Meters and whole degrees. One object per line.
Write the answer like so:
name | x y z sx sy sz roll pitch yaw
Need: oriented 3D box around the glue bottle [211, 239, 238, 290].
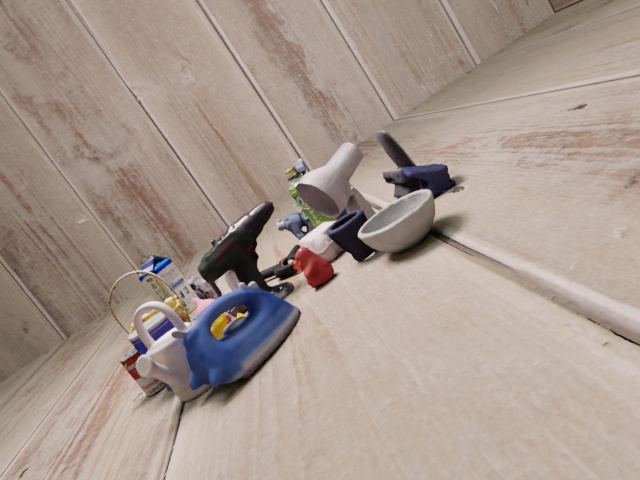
glue bottle | -0.252 0.069 1.613 0.078 0.173 0.037 -36 12 -9

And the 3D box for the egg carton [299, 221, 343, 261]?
egg carton | 0.013 0.005 1.412 0.107 0.069 0.150 -37 12 -18

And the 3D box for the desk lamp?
desk lamp | 0.074 -0.108 1.348 0.203 0.214 0.117 -39 13 -25

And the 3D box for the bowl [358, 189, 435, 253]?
bowl | 0.161 -0.025 1.115 0.167 0.075 0.167 -32 12 8

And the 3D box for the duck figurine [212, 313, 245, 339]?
duck figurine | -0.206 0.185 1.226 0.105 0.086 0.077 -40 13 -28

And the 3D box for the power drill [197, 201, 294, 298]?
power drill | -0.155 0.051 1.331 0.230 0.208 0.075 -35 12 -8

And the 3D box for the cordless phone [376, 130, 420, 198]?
cordless phone | 0.197 -0.204 1.475 0.094 0.185 0.147 -36 12 -11

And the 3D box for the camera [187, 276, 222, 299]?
camera | -0.389 0.179 1.721 0.143 0.101 0.137 -31 12 15

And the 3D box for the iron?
iron | -0.151 0.156 1.058 0.118 0.141 0.259 -21 17 47

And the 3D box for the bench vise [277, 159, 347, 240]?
bench vise | -0.048 -0.116 1.698 0.208 0.220 0.121 -38 13 -21

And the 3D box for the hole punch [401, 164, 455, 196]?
hole punch | 0.252 -0.152 1.347 0.101 0.091 0.108 -33 12 5

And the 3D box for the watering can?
watering can | -0.278 0.203 1.078 0.101 0.194 0.172 -33 12 2

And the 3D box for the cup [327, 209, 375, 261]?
cup | 0.067 -0.002 1.226 0.092 0.095 0.117 -41 14 -32

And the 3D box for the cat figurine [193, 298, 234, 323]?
cat figurine | -0.246 0.172 1.313 0.067 0.118 0.127 -35 12 -5

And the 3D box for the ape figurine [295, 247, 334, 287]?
ape figurine | -0.019 0.055 1.236 0.076 0.092 0.078 -27 14 31
